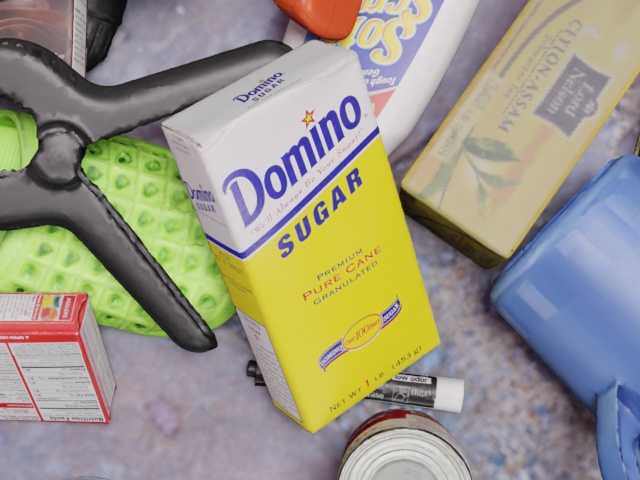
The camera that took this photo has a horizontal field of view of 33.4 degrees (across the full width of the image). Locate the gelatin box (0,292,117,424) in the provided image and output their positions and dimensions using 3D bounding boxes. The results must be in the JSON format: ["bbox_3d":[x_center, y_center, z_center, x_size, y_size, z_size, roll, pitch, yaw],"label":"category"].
[{"bbox_3d":[-0.154,0.064,0.575,0.073,0.089,0.030,0,49,4],"label":"gelatin box"}]

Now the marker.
[{"bbox_3d":[0.019,0.079,0.595,0.121,0.020,0.020,7,86,4],"label":"marker"}]

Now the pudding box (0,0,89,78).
[{"bbox_3d":[-0.179,-0.123,0.559,0.113,0.039,0.090,1,89,0],"label":"pudding box"}]

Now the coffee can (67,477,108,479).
[{"bbox_3d":[-0.135,0.180,0.535,0.103,0.140,0.103,0,85,3],"label":"coffee can"}]

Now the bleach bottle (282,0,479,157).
[{"bbox_3d":[0.030,-0.101,0.589,0.102,0.068,0.251,19,89,5],"label":"bleach bottle"}]

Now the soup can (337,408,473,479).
[{"bbox_3d":[0.043,0.125,0.549,0.068,0.102,0.068,0,86,4],"label":"soup can"}]

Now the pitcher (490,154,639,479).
[{"bbox_3d":[0.198,0.080,0.527,0.243,0.149,0.145,44,101,9],"label":"pitcher"}]

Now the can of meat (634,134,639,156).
[{"bbox_3d":[0.225,-0.072,0.578,0.084,0.057,0.102,16,86,7],"label":"can of meat"}]

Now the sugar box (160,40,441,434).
[{"bbox_3d":[-0.003,0.001,0.532,0.093,0.048,0.176,-33,125,-22],"label":"sugar box"}]

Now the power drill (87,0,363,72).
[{"bbox_3d":[-0.062,-0.163,0.571,0.188,0.057,0.184,20,95,28],"label":"power drill"}]

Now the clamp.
[{"bbox_3d":[-0.119,-0.052,0.528,0.210,0.036,0.164,22,97,-11],"label":"clamp"}]
